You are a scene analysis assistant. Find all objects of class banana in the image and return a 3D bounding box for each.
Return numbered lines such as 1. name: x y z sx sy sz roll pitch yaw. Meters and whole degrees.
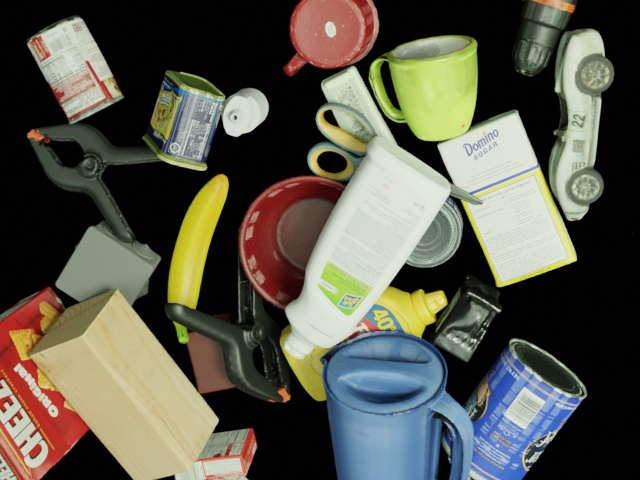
1. banana: -0.141 0.016 1.222 0.037 0.070 0.198 5 102 -37

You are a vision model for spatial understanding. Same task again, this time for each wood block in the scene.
1. wood block: -0.221 0.170 1.225 0.091 0.090 0.206 -21 114 32

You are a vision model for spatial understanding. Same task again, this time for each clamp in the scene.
1. clamp: -0.082 0.096 1.220 0.036 0.164 0.210 -2 130 39
2. clamp: -0.248 -0.090 1.218 0.171 0.039 0.120 37 84 1

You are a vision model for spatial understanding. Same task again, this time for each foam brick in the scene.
1. foam brick: -0.122 0.133 1.256 0.053 0.051 0.078 -10 103 10

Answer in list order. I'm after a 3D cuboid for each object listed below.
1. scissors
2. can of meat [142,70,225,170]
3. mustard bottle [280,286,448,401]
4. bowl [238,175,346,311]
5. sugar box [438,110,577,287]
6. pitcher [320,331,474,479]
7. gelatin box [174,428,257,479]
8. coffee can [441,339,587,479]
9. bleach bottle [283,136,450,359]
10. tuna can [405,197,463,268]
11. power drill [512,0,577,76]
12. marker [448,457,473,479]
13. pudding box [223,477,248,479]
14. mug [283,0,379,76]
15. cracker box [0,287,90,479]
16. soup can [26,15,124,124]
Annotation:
1. scissors: 0.070 -0.070 1.161 0.201 0.016 0.096 38 119 -3
2. can of meat: -0.148 -0.133 1.162 0.057 0.102 0.084 12 106 -27
3. mustard bottle: 0.057 0.106 1.219 0.192 0.058 0.096 -27 104 14
4. bowl: -0.008 0.001 1.201 0.162 0.055 0.162 2 105 6
5. sugar box: 0.204 -0.045 1.165 0.093 0.048 0.176 -21 98 15
6. pitcher: 0.083 0.235 1.183 0.145 0.149 0.243 -8 125 -5
7. gelatin box: -0.125 0.259 1.279 0.089 0.073 0.030 -8 105 9
8. coffee can: 0.216 0.197 1.198 0.103 0.102 0.140 32 107 -1
9. bleach bottle: 0.031 0.019 1.140 0.102 0.068 0.251 33 108 -2
10. tuna can: 0.117 -0.013 1.191 0.086 0.033 0.086 2 105 8
11. power drill: 0.177 -0.280 1.100 0.187 0.057 0.184 18 103 0
12. marker: 0.184 0.308 1.276 0.020 0.020 0.121 -22 101 13
13. pudding box: -0.097 0.326 1.284 0.113 0.090 0.039 39 106 -4
14. mug: 0.004 -0.217 1.127 0.117 0.081 0.093 -40 96 16
15. cracker box: -0.335 0.168 1.208 0.072 0.213 0.164 -27 100 24
16. soup can: -0.271 -0.188 1.182 0.068 0.068 0.102 -25 100 13
